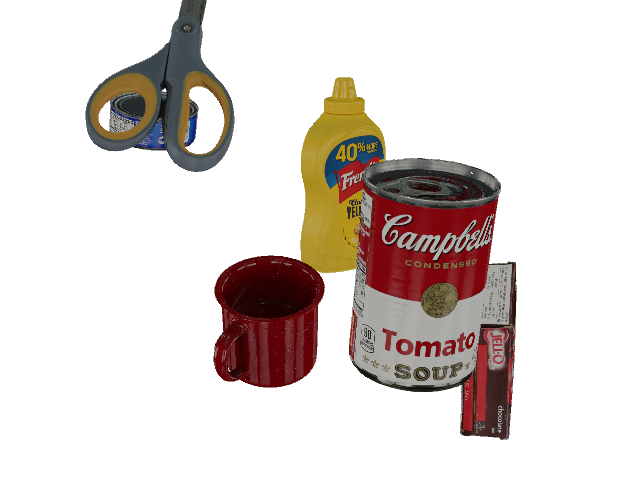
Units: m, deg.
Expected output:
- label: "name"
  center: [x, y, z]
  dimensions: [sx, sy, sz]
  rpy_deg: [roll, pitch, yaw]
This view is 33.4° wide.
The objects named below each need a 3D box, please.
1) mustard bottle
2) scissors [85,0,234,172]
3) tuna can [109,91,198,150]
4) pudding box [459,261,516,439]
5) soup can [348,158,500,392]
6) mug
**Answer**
- label: "mustard bottle"
  center: [0.024, -0.068, 1.080]
  dimensions: [0.096, 0.192, 0.058]
  rpy_deg: [-12, 20, -36]
- label: "scissors"
  center: [-0.102, -0.122, 0.666]
  dimensions: [0.096, 0.202, 0.016]
  rpy_deg: [-7, -35, -10]
- label: "tuna can"
  center: [-0.163, -0.118, 1.043]
  dimensions: [0.086, 0.034, 0.086]
  rpy_deg: [7, 25, -3]
- label: "pudding box"
  center: [0.123, 0.076, 0.776]
  dimensions: [0.039, 0.090, 0.113]
  rpy_deg: [2, 23, 8]
- label: "soup can"
  center: [0.051, 0.017, 0.541]
  dimensions: [0.068, 0.102, 0.068]
  rpy_deg: [4, 21, -2]
- label: "mug"
  center: [-0.050, 0.078, 0.913]
  dimensions: [0.093, 0.081, 0.117]
  rpy_deg: [20, 39, 26]
